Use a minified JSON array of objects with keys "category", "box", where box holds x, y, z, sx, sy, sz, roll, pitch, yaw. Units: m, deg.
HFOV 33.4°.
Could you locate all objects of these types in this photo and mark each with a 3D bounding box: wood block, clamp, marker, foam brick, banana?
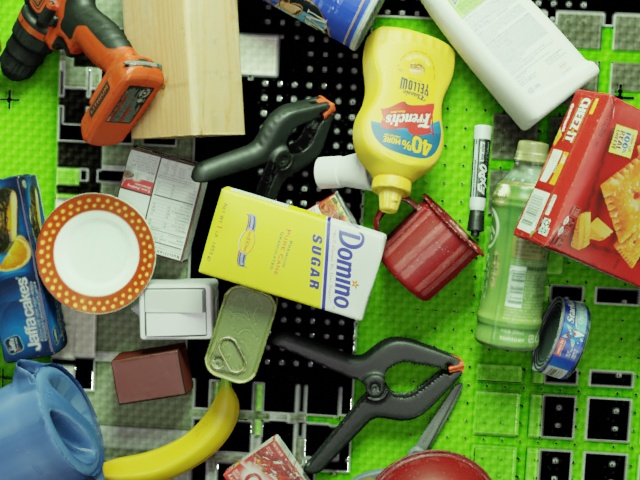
[{"category":"wood block","box":[-0.144,-0.211,1.118,0.091,0.090,0.206,0,95,33]},{"category":"clamp","box":[0.053,0.152,1.179,0.210,0.036,0.164,-21,96,4]},{"category":"marker","box":[0.173,-0.064,1.157,0.020,0.020,0.121,4,87,2]},{"category":"foam brick","box":[-0.186,0.148,1.183,0.078,0.053,0.051,-9,94,4]},{"category":"clamp","box":[-0.048,-0.083,1.153,0.171,0.120,0.039,-37,49,-7]},{"category":"banana","box":[-0.159,0.228,1.199,0.198,0.037,0.070,-38,74,4]}]

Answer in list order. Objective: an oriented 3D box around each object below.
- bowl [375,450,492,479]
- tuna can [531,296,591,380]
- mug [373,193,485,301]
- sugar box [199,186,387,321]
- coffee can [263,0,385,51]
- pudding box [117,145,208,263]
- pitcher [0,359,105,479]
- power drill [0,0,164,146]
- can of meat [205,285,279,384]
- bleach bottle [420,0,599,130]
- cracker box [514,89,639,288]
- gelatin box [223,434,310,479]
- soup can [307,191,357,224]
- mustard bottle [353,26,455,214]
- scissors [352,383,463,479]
[{"category":"bowl","box":[0.127,0.315,1.168,0.162,0.055,0.162,-1,98,-5]},{"category":"tuna can","box":[0.258,0.105,1.142,0.033,0.086,0.086,18,95,-1]},{"category":"mug","box":[0.106,0.003,1.137,0.117,0.093,0.081,43,100,-17]},{"category":"sugar box","box":[-0.027,0.014,1.099,0.176,0.048,0.093,16,97,3]},{"category":"coffee can","box":[0.000,-0.276,1.114,0.140,0.103,0.103,29,95,0]},{"category":"pudding box","box":[-0.177,-0.040,1.174,0.090,0.039,0.113,16,97,2]},{"category":"pitcher","box":[-0.364,0.250,1.167,0.243,0.145,0.149,-26,61,8]},{"category":"power drill","box":[-0.253,-0.189,1.107,0.185,0.057,0.188,-49,66,31]},{"category":"can of meat","box":[-0.082,0.096,1.157,0.057,0.084,0.102,18,95,1]},{"category":"bleach bottle","box":[0.177,-0.242,1.129,0.102,0.068,0.251,-37,87,-11]},{"category":"cracker box","box":[0.329,-0.038,1.097,0.213,0.072,0.164,21,95,-22]},{"category":"gelatin box","box":[-0.053,0.276,1.198,0.073,0.030,0.089,-36,91,5]},{"category":"soup can","box":[-0.008,0.001,1.155,0.102,0.068,0.068,-30,93,5]},{"category":"mustard bottle","box":[0.084,-0.121,1.115,0.096,0.058,0.191,14,76,-20]},{"category":"scissors","box":[0.087,0.243,1.195,0.096,0.016,0.202,16,95,0]}]
